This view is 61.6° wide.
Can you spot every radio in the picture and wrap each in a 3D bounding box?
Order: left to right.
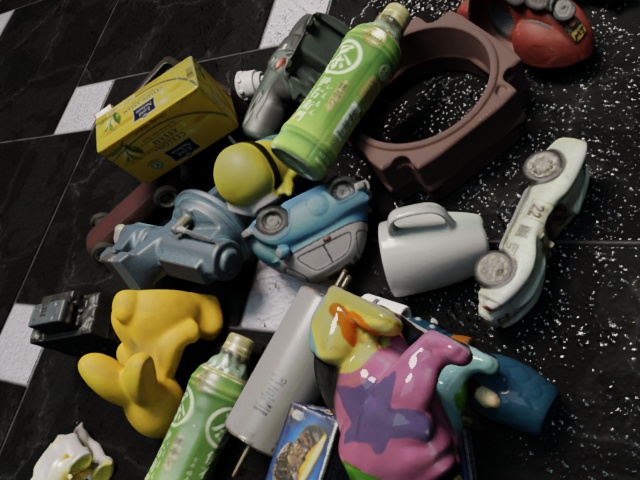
[{"bbox_3d":[-0.215,-0.205,0.870,0.230,0.073,0.131,36,88,37],"label":"radio"}]

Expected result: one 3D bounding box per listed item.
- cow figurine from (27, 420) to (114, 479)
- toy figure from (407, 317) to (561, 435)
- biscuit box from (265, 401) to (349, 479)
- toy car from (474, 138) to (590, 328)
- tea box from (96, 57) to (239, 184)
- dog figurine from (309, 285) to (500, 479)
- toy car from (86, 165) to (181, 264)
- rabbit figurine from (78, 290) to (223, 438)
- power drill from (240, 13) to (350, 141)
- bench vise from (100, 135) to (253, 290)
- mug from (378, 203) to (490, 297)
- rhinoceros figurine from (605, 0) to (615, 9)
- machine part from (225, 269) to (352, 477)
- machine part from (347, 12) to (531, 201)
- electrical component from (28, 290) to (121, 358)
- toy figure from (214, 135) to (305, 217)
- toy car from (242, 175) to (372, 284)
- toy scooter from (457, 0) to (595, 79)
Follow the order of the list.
[{"bbox_3d":[-0.339,0.312,0.663,0.098,0.068,0.167,28,77,42],"label":"cow figurine"},{"bbox_3d":[0.140,0.122,0.500,0.155,0.064,0.058,26,86,36],"label":"toy figure"},{"bbox_3d":[-0.022,0.261,0.506,0.059,0.062,0.202,10,75,35],"label":"biscuit box"},{"bbox_3d":[0.209,-0.006,0.524,0.056,0.073,0.201,20,75,36],"label":"toy car"},{"bbox_3d":[-0.210,-0.160,0.739,0.170,0.098,0.068,-30,56,16],"label":"tea box"},{"bbox_3d":[0.042,0.166,0.434,0.192,0.108,0.219,21,82,33],"label":"dog figurine"},{"bbox_3d":[-0.286,-0.044,0.837,0.202,0.053,0.089,-39,42,10],"label":"toy car"},{"bbox_3d":[-0.192,0.147,0.636,0.122,0.162,0.173,-4,80,14],"label":"rabbit figurine"},{"bbox_3d":[-0.029,-0.240,0.739,0.207,0.086,0.232,14,76,63],"label":"power drill"},{"bbox_3d":[-0.162,-0.022,0.719,0.224,0.128,0.240,-2,40,43],"label":"bench vise"},{"bbox_3d":[0.118,0.001,0.557,0.107,0.109,0.081,-12,39,13],"label":"mug"},{"bbox_3d":[0.325,-0.328,0.635,0.190,0.073,0.112,-5,61,27],"label":"rhinoceros figurine"},{"bbox_3d":[-0.028,0.139,0.575,0.079,0.079,0.243,22,76,36],"label":"machine part"},{"bbox_3d":[0.128,-0.164,0.649,0.201,0.087,0.201,-37,52,5],"label":"machine part"},{"bbox_3d":[-0.308,0.115,0.712,0.115,0.134,0.058,-15,57,24],"label":"electrical component"},{"bbox_3d":[-0.068,-0.089,0.670,0.082,0.089,0.180,-35,9,31],"label":"toy figure"},{"bbox_3d":[-0.001,-0.002,0.634,0.162,0.109,0.103,-25,80,2],"label":"toy car"},{"bbox_3d":[0.226,-0.266,0.618,0.075,0.135,0.184,-48,53,-3],"label":"toy scooter"}]
